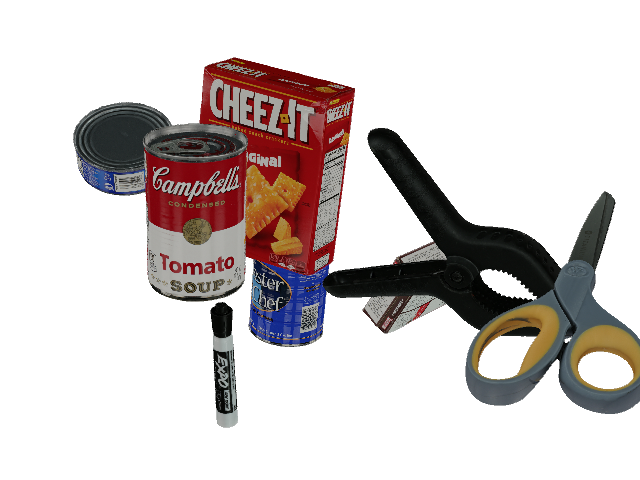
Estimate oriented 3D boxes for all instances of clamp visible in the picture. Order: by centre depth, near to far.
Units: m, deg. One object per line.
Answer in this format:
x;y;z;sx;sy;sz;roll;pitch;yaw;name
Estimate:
0.106;0.009;0.810;0.210;0.165;0.036;20;41;15;clamp

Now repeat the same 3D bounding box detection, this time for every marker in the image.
-0.083;0.107;0.919;0.020;0.121;0.020;0;27;0;marker

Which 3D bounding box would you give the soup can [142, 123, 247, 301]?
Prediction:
-0.083;-0.019;0.709;0.068;0.102;0.068;2;24;-1;soup can

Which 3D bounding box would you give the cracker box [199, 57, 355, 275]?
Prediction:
-0.059;-0.083;1.216;0.164;0.214;0.072;18;26;24;cracker box

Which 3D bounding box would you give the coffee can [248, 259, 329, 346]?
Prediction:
-0.041;0.055;1.418;0.103;0.140;0.103;4;24;-2;coffee can

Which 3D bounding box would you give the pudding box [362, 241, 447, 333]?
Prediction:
0.107;0.039;1.069;0.113;0.039;0.090;-24;-26;-39;pudding box

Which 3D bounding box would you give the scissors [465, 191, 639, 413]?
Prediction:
0.151;0.030;0.567;0.096;0.016;0.201;19;40;34;scissors

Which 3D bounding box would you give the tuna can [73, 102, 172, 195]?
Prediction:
-0.170;-0.080;0.929;0.086;0.086;0.034;0;-41;-4;tuna can
